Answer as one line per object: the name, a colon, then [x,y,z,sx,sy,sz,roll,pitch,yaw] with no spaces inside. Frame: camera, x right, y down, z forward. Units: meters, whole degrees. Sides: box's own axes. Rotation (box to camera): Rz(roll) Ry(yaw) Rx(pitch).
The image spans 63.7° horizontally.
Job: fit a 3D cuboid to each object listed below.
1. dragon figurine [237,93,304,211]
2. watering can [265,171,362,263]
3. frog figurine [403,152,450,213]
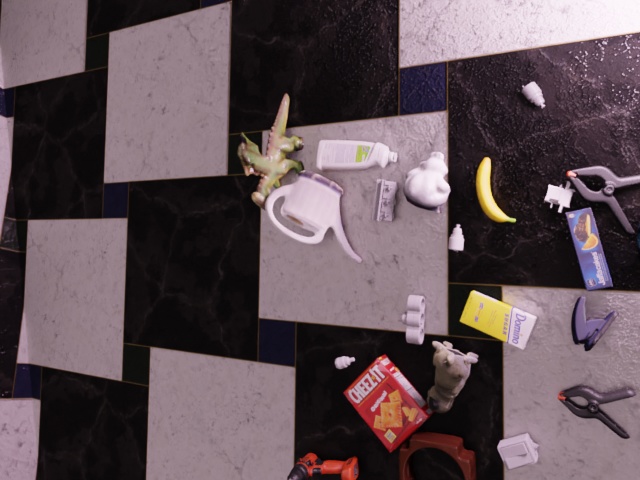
dragon figurine: [-0.168,-0.289,1.653,0.122,0.243,0.412,-6,86,32]
watering can: [0.005,-0.081,1.610,0.347,0.103,0.226,26,78,-4]
frog figurine: [0.311,-0.170,1.461,0.139,0.123,0.157,39,118,43]
